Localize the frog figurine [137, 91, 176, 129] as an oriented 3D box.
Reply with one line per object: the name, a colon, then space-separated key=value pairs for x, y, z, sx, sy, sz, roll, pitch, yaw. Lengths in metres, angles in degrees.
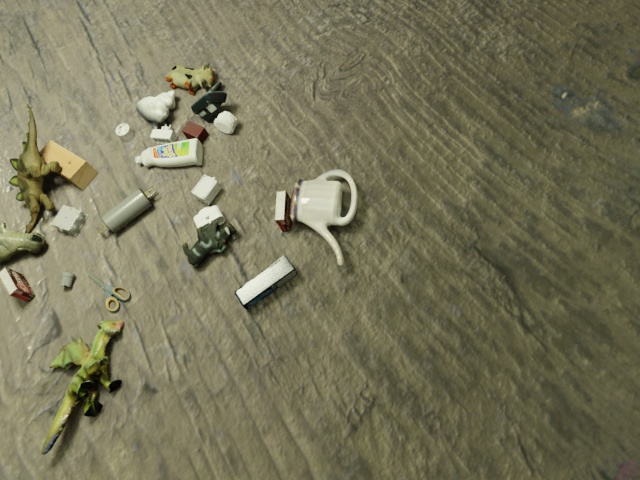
frog figurine: x=-0.626 y=-0.524 z=2.001 sx=0.159 sy=0.121 sz=0.139 roll=-50 pitch=47 yaw=0

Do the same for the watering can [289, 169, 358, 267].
watering can: x=0.005 y=-0.085 z=1.687 sx=0.224 sy=0.102 sz=0.354 roll=4 pitch=64 yaw=10

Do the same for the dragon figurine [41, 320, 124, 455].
dragon figurine: x=-0.760 y=0.424 z=1.611 sx=0.245 sy=0.120 sz=0.414 roll=28 pitch=71 yaw=38
